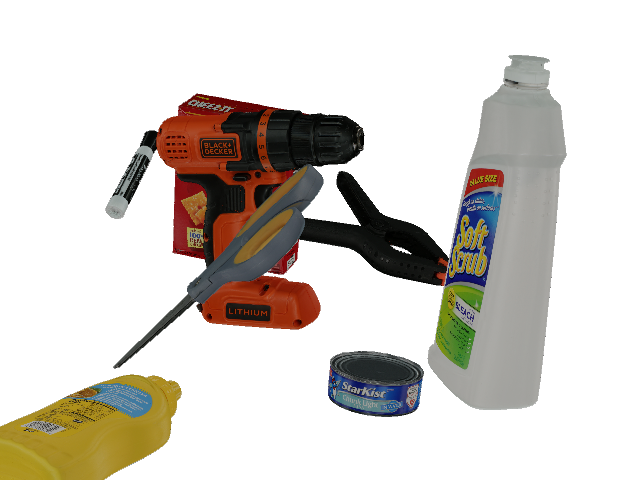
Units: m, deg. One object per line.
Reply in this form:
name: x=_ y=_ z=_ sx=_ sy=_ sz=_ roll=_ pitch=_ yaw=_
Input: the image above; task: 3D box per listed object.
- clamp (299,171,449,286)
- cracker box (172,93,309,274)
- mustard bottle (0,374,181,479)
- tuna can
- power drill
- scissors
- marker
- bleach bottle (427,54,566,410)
clamp: x=0.056 y=-0.004 z=1.265 sx=0.210 sy=0.036 sz=0.164 roll=34 pitch=40 yaw=24
cracker box: x=-0.109 y=-0.072 z=1.420 sx=0.164 sy=0.214 sz=0.072 roll=12 pitch=26 yaw=13
mustard bottle: x=-0.177 y=0.151 z=0.854 sx=0.096 sy=0.058 sz=0.191 roll=6 pitch=16 yaw=30
tuna can: x=0.049 y=0.130 z=0.970 sx=0.086 sy=0.034 sz=0.086 roll=6 pitch=12 yaw=-1
power drill: x=-0.045 y=-0.020 z=0.915 sx=0.185 sy=0.188 sz=0.057 roll=2 pitch=17 yaw=23
scissors: x=-0.070 y=0.031 z=0.679 sx=0.016 sy=0.202 sz=0.096 roll=41 pitch=11 yaw=-16
marker: x=-0.187 y=-0.070 z=1.079 sx=0.020 sy=0.121 sz=0.020 roll=9 pitch=-43 yaw=9
bleach bottle: x=0.132 y=-0.009 z=0.778 sx=0.068 sy=0.251 sz=0.103 roll=-1 pitch=18 yaw=-16
